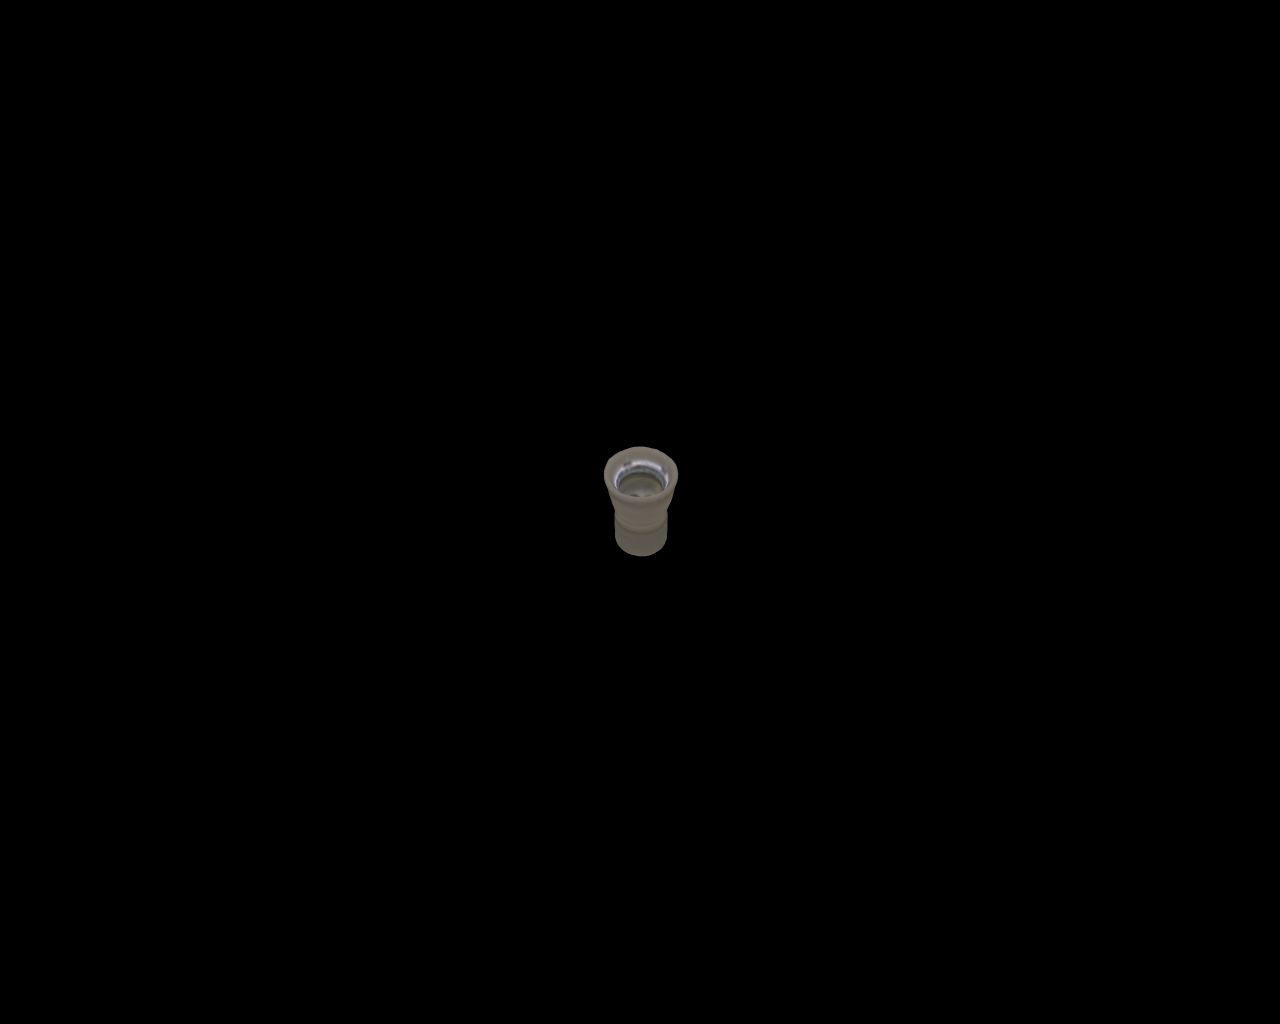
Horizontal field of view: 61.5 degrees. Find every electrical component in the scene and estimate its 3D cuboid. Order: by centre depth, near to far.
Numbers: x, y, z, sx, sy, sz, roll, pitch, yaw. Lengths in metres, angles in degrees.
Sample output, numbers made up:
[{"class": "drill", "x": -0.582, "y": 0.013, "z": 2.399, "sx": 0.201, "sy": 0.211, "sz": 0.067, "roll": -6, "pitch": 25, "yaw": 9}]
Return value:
[{"class": "electrical component", "x": 0.001, "y": -0.003, "z": 0.650, "sx": 0.044, "sy": 0.044, "sz": 0.065, "roll": 0, "pitch": -40, "yaw": 0}]
